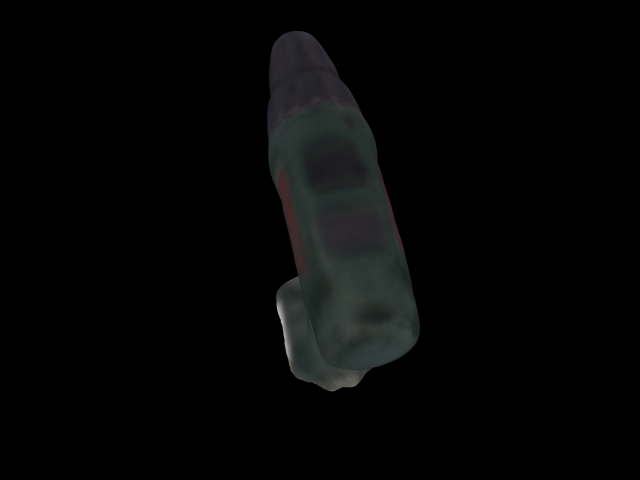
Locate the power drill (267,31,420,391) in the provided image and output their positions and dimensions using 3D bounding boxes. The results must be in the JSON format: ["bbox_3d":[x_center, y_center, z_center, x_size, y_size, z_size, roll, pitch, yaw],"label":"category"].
[{"bbox_3d":[0.004,0.001,0.400,0.075,0.208,0.229,-11,50,-8],"label":"power drill"}]
